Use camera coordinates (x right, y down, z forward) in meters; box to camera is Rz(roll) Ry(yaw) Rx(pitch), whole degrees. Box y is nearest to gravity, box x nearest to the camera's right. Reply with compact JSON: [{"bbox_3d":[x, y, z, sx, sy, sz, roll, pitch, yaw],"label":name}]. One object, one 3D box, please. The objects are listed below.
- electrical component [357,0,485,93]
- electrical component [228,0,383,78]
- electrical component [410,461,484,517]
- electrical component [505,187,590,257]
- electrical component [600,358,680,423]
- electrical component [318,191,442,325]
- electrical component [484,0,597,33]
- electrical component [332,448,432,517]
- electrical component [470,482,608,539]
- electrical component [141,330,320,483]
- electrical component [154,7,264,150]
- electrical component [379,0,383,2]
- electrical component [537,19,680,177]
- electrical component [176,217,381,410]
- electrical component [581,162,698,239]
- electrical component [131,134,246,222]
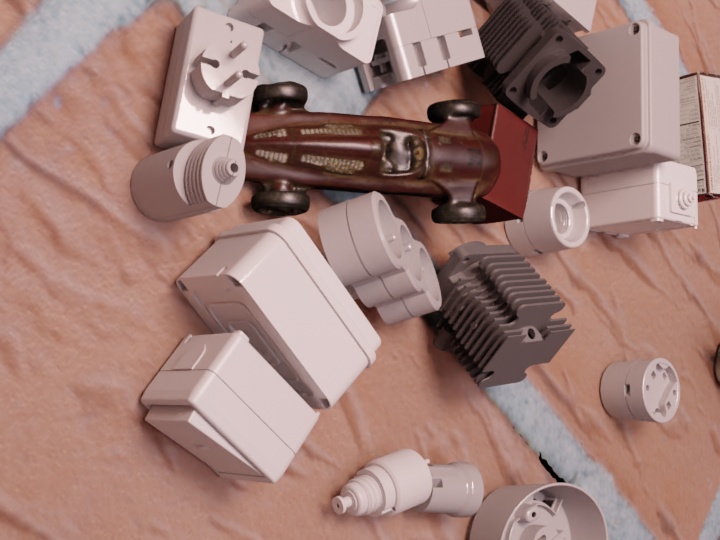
[{"bbox_3d":[0.041,-0.171,0.792,0.089,0.050,0.055,-24,101,-40],"label":"electrical component"},{"bbox_3d":[-0.033,-0.175,0.725,0.089,0.056,0.050,25,70,-36],"label":"electrical component"},{"bbox_3d":[0.060,0.159,0.780,0.046,0.040,0.040,10,79,-34],"label":"electrical component"},{"bbox_3d":[0.154,-0.040,0.876,0.055,0.047,0.055,5,82,-40],"label":"electrical component"},{"bbox_3d":[0.243,0.105,0.937,0.055,0.047,0.055,5,82,-40],"label":"electrical component"},{"bbox_3d":[0.000,0.000,0.722,0.138,0.074,0.052,44,31,-61],"label":"electrical component"},{"bbox_3d":[0.113,-0.275,0.859,0.186,0.060,0.105,28,67,-35],"label":"electrical component"},{"bbox_3d":[0.014,0.150,0.740,0.078,0.040,0.040,-12,93,-40],"label":"electrical component"},{"bbox_3d":[0.134,0.211,0.820,0.099,0.064,0.099,5,82,-40],"label":"electrical component"},{"bbox_3d":[-0.077,0.091,0.654,0.096,0.062,0.061,49,57,-25],"label":"electrical component"},{"bbox_3d":[-0.085,-0.117,0.656,0.047,0.076,0.083,15,75,-25],"label":"electrical component"},{"bbox_3d":[-0.003,-0.264,0.738,0.061,0.089,0.150,-45,114,-35],"label":"electrical component"},{"bbox_3d":[0.205,-0.139,0.891,0.056,0.109,0.108,8,80,-43],"label":"electrical component"},{"bbox_3d":[-0.049,0.027,0.675,0.057,0.078,0.113,-48,115,-30],"label":"electrical component"},{"bbox_3d":[0.245,-0.065,0.925,0.062,0.096,0.061,7,80,-40],"label":"electrical component"},{"bbox_3d":[-0.097,-0.054,0.640,0.043,0.081,0.043,5,82,-40],"label":"electrical component"}]
